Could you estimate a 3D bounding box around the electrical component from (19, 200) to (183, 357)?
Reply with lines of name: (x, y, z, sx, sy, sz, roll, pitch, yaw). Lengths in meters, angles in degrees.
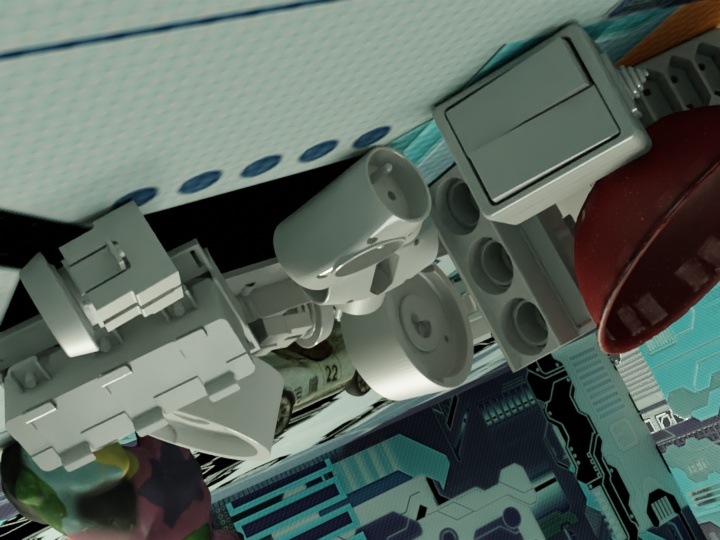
electrical component: (-0.110, 0.005, 0.457, 0.055, 0.048, 0.066, -31, 171, -13)

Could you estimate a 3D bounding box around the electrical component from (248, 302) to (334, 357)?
electrical component: (-0.051, 0.030, 0.706, 0.055, 0.048, 0.066, -9, 161, -35)

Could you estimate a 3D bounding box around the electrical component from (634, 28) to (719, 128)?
electrical component: (0.178, -0.093, 0.638, 0.083, 0.047, 0.075, -25, 169, -3)

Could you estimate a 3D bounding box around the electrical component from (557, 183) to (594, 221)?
electrical component: (0.173, -0.055, 0.764, 0.061, 0.061, 0.096, -23, 169, -15)

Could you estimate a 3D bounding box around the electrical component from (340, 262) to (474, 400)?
electrical component: (0.030, 0.046, 0.814, 0.060, 0.108, 0.108, -25, 171, 33)

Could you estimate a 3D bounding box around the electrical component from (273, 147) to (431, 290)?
electrical component: (0.007, -0.028, 0.565, 0.079, 0.044, 0.077, -14, 164, -49)

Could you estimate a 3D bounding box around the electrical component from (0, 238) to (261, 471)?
electrical component: (-0.119, 0.047, 0.548, 0.121, 0.063, 0.078, -26, 128, 0)

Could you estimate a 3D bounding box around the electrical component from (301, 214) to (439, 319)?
electrical component: (0.000, 0.000, 0.644, 0.077, 0.043, 0.079, -20, 145, -28)

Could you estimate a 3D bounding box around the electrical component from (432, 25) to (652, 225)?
electrical component: (0.092, -0.071, 0.511, 0.096, 0.061, 0.061, -30, 169, 19)

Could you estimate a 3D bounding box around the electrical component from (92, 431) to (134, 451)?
electrical component: (-0.179, 0.093, 0.712, 0.077, 0.043, 0.079, -23, 169, -14)

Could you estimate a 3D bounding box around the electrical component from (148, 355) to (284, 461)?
electrical component: (-0.099, 0.073, 0.672, 0.108, 0.060, 0.108, 14, 159, 6)

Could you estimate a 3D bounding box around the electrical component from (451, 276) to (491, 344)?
electrical component: (0.104, 0.040, 1.050, 0.042, 0.063, 0.081, -21, 168, -17)

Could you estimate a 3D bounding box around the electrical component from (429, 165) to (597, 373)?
electrical component: (0.097, -0.010, 0.650, 0.063, 0.121, 0.079, -20, 168, -39)
